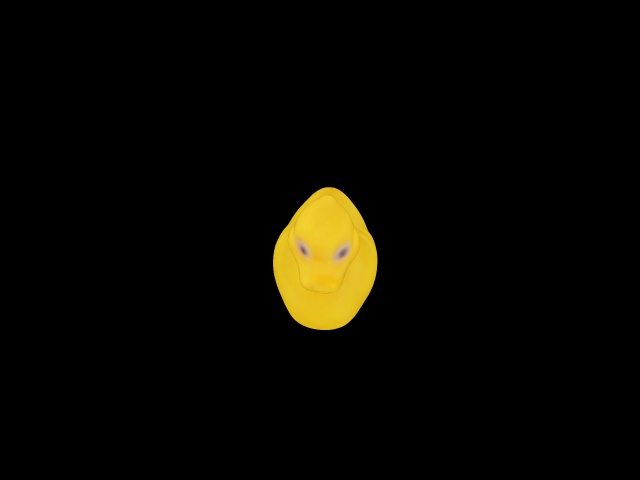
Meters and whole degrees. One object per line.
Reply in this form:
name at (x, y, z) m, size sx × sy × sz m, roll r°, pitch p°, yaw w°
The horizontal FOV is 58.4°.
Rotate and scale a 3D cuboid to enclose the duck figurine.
duck figurine at (0.004, 0.001, 0.400) m, size 0.077 × 0.086 × 0.104 m, roll 4°, pitch 62°, yaw 3°
